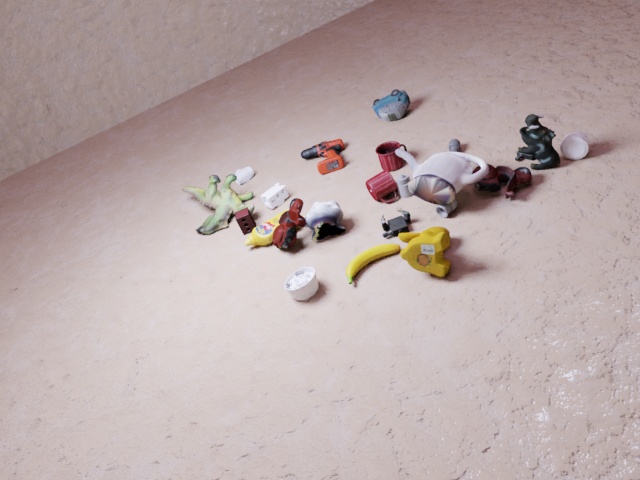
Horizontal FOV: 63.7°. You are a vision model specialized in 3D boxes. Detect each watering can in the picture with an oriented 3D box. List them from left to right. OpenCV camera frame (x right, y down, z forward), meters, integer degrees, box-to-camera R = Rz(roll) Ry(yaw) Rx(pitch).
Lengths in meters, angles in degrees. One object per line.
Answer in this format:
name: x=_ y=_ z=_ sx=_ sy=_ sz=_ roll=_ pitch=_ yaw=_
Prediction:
watering can: x=0.353 y=-0.215 z=1.641 sx=0.349 sy=0.102 sz=0.228 roll=13 pitch=46 yaw=37

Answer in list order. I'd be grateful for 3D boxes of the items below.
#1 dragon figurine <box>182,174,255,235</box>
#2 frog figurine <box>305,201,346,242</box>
dragon figurine: x=-0.408 y=-0.127 z=1.980 sx=0.409 sy=0.119 sz=0.248 roll=-2 pitch=48 yaw=27
frog figurine: x=0.005 y=-0.086 z=1.706 sx=0.136 sy=0.121 sz=0.163 roll=-33 pitch=45 yaw=17
